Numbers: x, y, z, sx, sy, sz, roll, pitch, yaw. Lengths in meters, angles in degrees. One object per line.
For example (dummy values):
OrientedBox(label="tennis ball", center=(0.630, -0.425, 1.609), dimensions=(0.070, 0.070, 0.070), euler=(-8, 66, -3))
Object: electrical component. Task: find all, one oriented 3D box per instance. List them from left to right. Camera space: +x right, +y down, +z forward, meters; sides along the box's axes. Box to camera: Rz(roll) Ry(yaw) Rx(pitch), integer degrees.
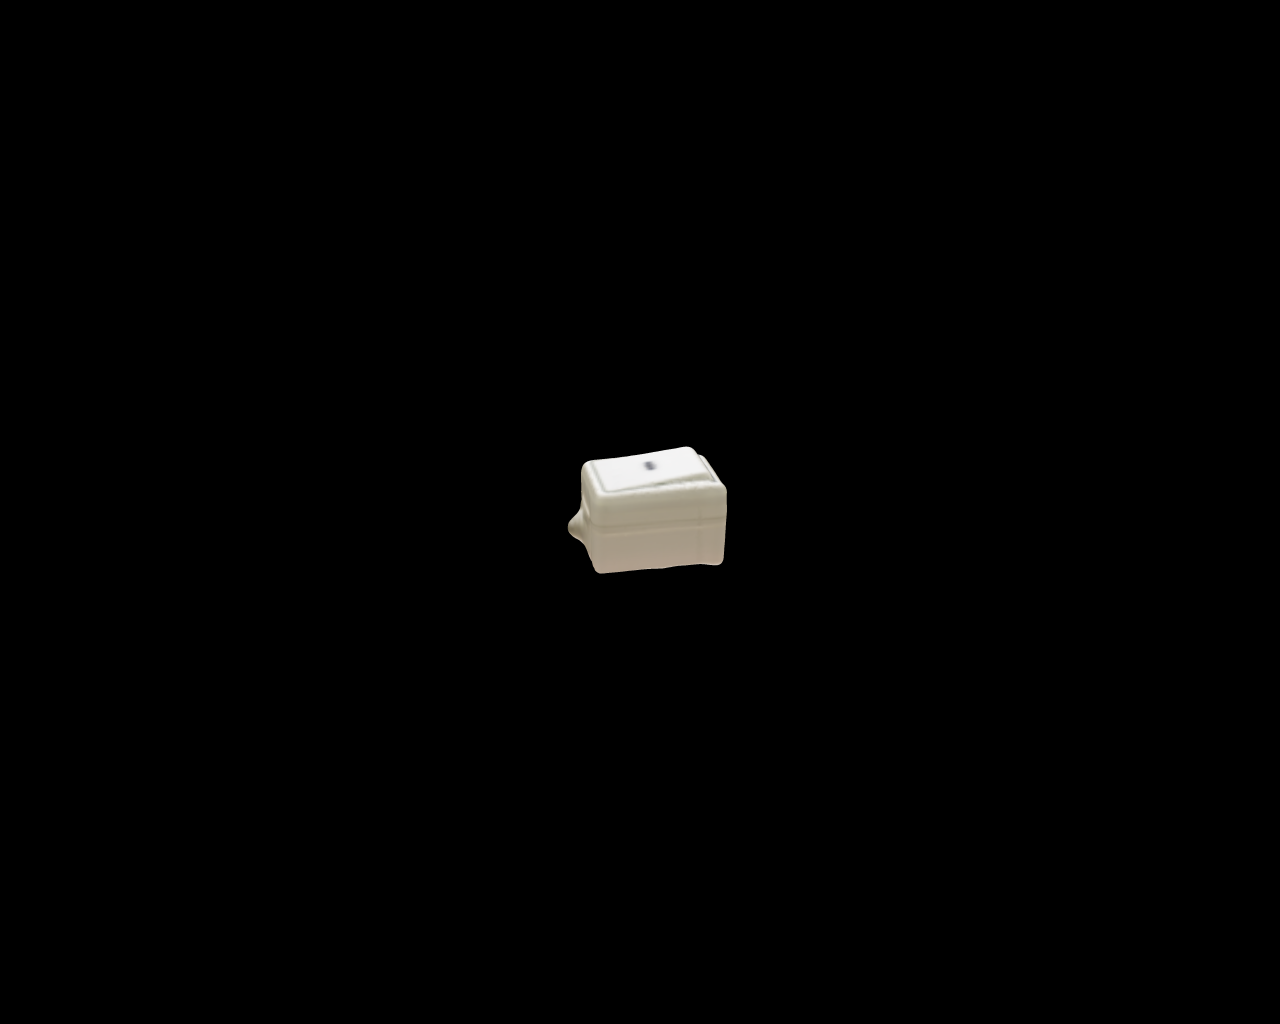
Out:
OrientedBox(label="electrical component", center=(0.001, -0.003, 0.650), dimensions=(0.096, 0.061, 0.062), euler=(-4, 24, -9))
